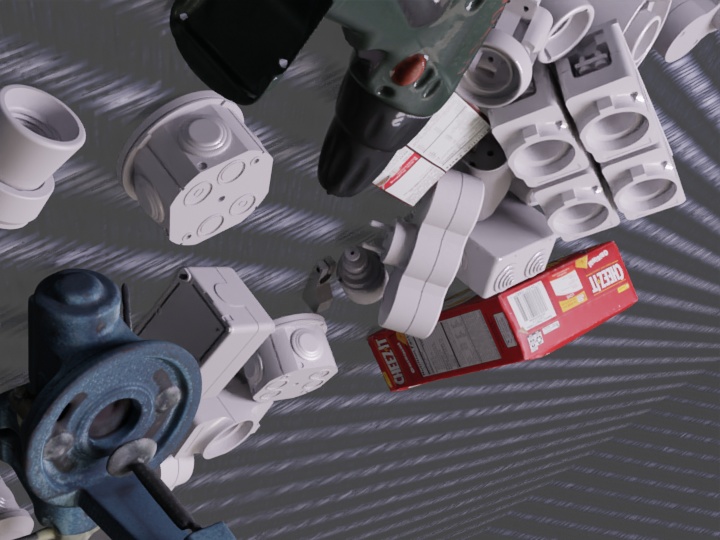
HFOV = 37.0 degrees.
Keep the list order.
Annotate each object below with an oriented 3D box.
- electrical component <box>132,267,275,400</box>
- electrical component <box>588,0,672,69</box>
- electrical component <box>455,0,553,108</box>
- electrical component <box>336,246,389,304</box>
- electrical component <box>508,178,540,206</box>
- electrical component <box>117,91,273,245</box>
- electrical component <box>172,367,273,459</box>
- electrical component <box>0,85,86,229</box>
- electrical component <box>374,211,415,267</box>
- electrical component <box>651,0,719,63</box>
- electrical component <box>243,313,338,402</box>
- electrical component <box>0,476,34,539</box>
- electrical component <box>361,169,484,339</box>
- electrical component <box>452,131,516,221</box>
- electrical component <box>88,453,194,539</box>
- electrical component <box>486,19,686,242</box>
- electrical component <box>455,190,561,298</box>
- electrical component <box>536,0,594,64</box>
[{"bbox_3d":[-0.116,0.050,0.769,0.096,0.061,0.061,-49,157,22],"label":"electrical component"},{"bbox_3d":[0.192,-0.190,0.827,0.099,0.064,0.099,-44,156,-25],"label":"electrical component"},{"bbox_3d":[0.088,-0.142,0.695,0.078,0.058,0.057,113,2,-52],"label":"electrical component"},{"bbox_3d":[0.000,0.000,0.888,0.040,0.040,0.078,-37,158,-5],"label":"electrical component"},{"bbox_3d":[0.149,-0.089,0.942,0.055,0.047,0.055,-33,155,-17],"label":"electrical component"},{"bbox_3d":[-0.092,-0.057,0.609,0.080,0.051,0.080,-33,158,-15],"label":"electrical component"},{"bbox_3d":[-0.124,0.119,0.902,0.089,0.055,0.050,-11,145,-51],"label":"electrical component"},{"bbox_3d":[-0.163,-0.053,0.510,0.055,0.045,0.045,-50,157,26],"label":"electrical component"},{"bbox_3d":[0.046,-0.030,0.902,0.062,0.043,0.043,-43,159,4],"label":"electrical component"},{"bbox_3d":[0.311,-0.222,0.910,0.138,0.073,0.052,-38,159,-5],"label":"electrical component"},{"bbox_3d":[-0.061,0.073,0.896,0.080,0.051,0.080,-18,159,-7],"label":"electrical component"},{"bbox_3d":[-0.284,0.188,0.782,0.080,0.051,0.080,-33,158,-15],"label":"electrical component"},{"bbox_3d":[0.039,-0.018,0.847,0.052,0.074,0.138,-102,-149,-71],"label":"electrical component"},{"bbox_3d":[0.111,-0.087,0.891,0.079,0.044,0.077,-33,158,-18],"label":"electrical component"},{"bbox_3d":[-0.204,0.191,0.917,0.074,0.052,0.138,-11,146,-51],"label":"electrical component"},{"bbox_3d":[0.176,-0.095,0.825,0.105,0.060,0.186,-19,148,19],"label":"electrical component"},{"bbox_3d":[0.112,-0.027,0.941,0.100,0.100,0.048,-23,140,-37],"label":"electrical component"},{"bbox_3d":[0.126,-0.175,0.737,0.055,0.047,0.055,-33,158,-16],"label":"electrical component"}]
